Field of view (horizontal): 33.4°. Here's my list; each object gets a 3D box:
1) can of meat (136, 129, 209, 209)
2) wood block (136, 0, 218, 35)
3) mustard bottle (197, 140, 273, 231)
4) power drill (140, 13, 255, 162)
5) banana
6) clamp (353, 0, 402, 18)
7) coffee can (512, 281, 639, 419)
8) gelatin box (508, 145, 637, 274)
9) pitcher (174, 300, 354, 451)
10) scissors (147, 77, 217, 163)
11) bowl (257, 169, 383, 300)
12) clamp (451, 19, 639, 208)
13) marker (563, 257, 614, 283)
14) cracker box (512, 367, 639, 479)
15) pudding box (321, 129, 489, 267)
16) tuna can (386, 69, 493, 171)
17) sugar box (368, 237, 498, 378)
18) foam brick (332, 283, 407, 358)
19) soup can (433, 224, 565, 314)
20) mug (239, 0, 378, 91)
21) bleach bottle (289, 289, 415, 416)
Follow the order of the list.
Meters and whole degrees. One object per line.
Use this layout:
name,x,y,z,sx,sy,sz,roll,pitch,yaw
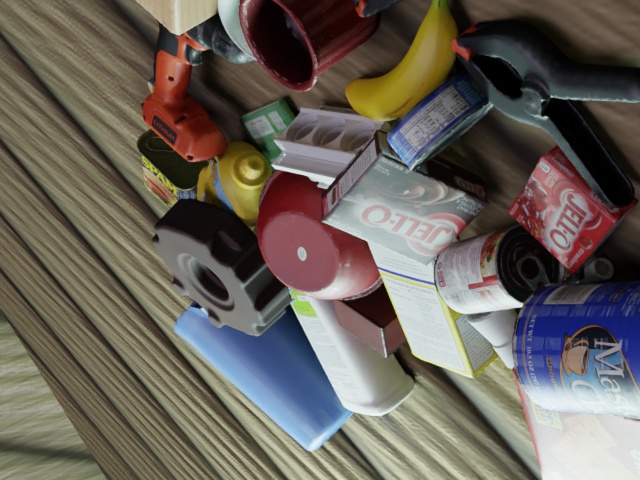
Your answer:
can of meat,-0.180,-0.083,1.336,0.102,0.057,0.084,43,156,18
wood block,-0.122,-0.292,0.921,0.091,0.090,0.206,43,154,20
mustard bottle,-0.092,-0.059,1.189,0.192,0.058,0.096,140,113,-70
power drill,-0.126,-0.175,1.086,0.185,0.057,0.188,43,141,33
banana,0.067,-0.134,0.862,0.198,0.037,0.069,141,136,-62
clamp,0.043,-0.247,0.762,0.164,0.036,0.210,47,155,13
coffee can,0.228,0.081,0.787,0.141,0.102,0.103,-6,119,54
gelatin box,0.190,-0.024,0.816,0.073,0.030,0.089,45,155,14
pitcher,-0.057,0.149,1.369,0.243,0.149,0.145,44,137,9
scissors,-0.149,-0.117,1.228,0.202,0.016,0.096,53,169,38
bowl,-0.007,0.001,1.083,0.162,0.055,0.162,16,123,25
clamp,0.165,-0.096,0.755,0.172,0.039,0.120,38,147,38
marker,0.205,0.042,0.890,0.020,0.020,0.121,50,155,4
cracker box,0.276,0.183,0.895,0.214,0.072,0.164,22,142,46
pudding box,0.070,-0.034,0.897,0.113,0.039,0.090,24,129,-21
tuna can,0.093,-0.093,0.825,0.034,0.086,0.086,51,155,5
sugar box,0.105,0.044,1.034,0.093,0.048,0.176,16,134,51
foam brick,0.060,0.078,1.147,0.078,0.051,0.053,33,150,36
soup can,0.150,0.026,0.906,0.068,0.068,0.102,56,155,-8
mug,-0.010,-0.192,0.872,0.093,0.081,0.117,24,143,46
bleach bottle,0.011,0.079,1.221,0.103,0.068,0.251,-3,119,60
